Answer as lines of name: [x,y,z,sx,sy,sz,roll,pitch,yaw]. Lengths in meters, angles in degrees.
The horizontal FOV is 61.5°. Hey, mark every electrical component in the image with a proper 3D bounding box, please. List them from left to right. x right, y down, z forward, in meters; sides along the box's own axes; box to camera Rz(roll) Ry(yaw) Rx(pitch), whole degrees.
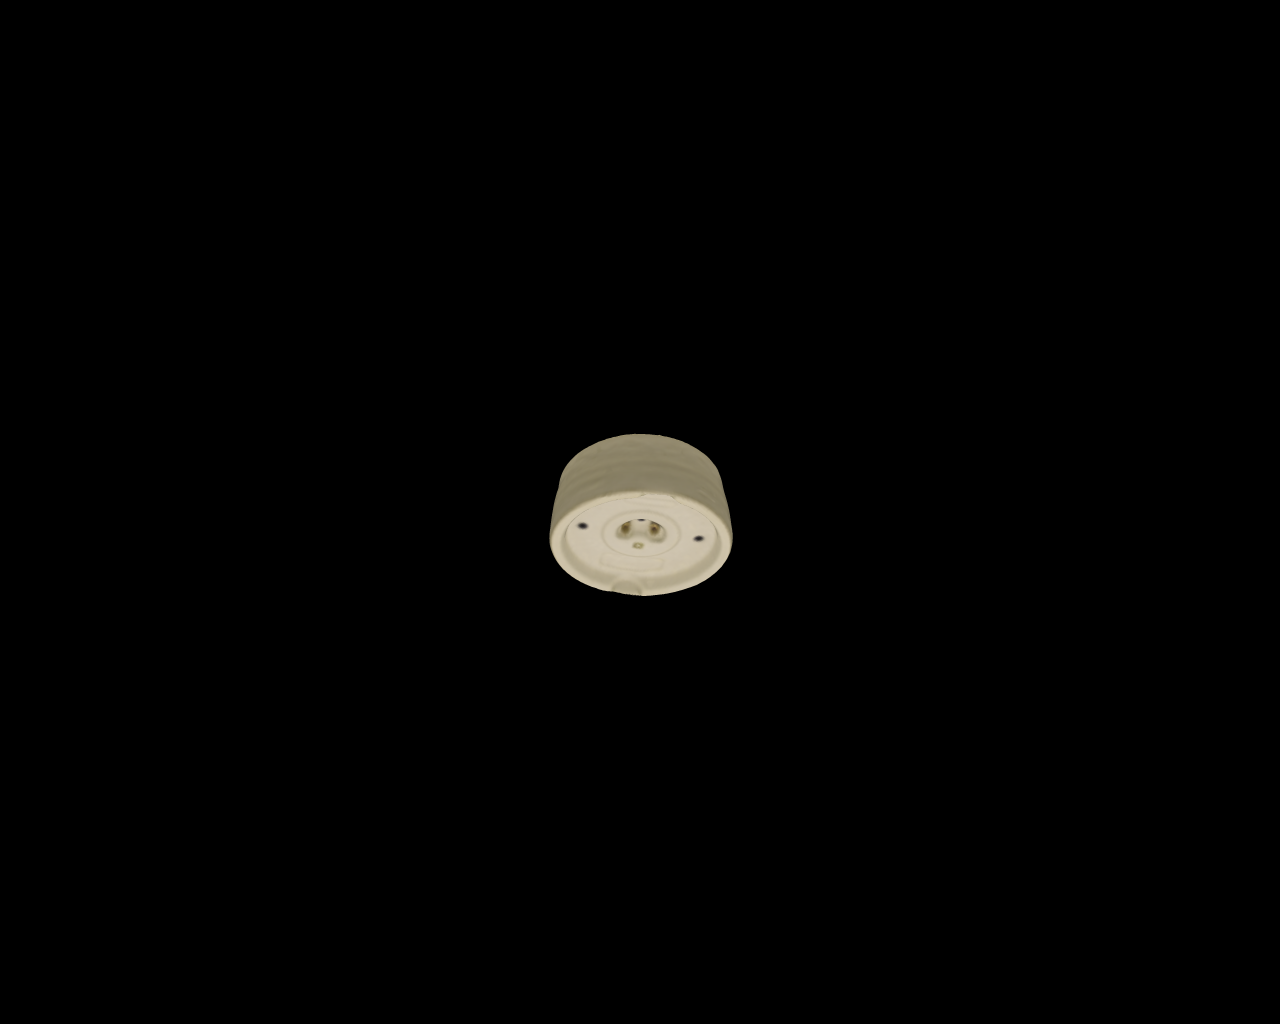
electrical component: [0.001,-0.003,0.650,0.108,0.060,0.108,0,-37,0]
